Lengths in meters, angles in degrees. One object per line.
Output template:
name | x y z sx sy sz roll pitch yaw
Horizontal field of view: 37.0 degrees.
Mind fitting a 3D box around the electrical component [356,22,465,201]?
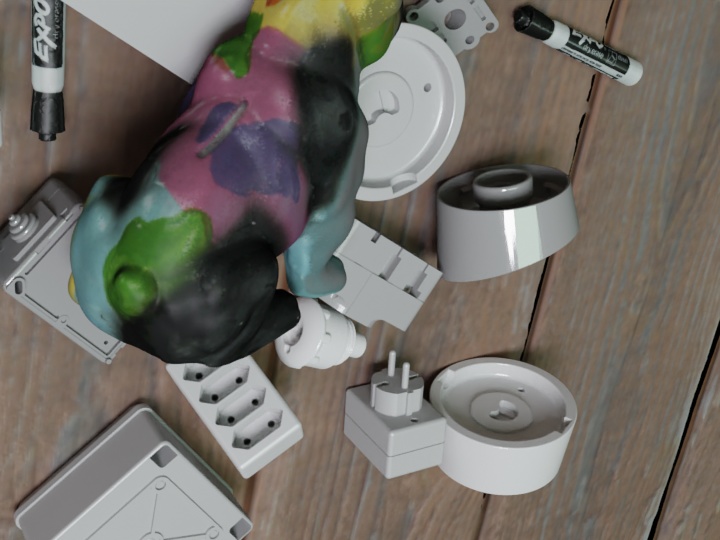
electrical component | 0.003 -0.103 0.656 0.108 0.060 0.108 -14 119 -26

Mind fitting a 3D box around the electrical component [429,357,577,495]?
electrical component | 0.103 0.121 0.801 0.108 0.108 0.060 -13 125 -26

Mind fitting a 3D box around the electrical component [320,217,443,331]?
electrical component | 0.000 0.000 0.711 0.089 0.050 0.055 30 95 -38

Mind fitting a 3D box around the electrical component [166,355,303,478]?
electrical component | -0.079 0.089 0.698 0.047 0.083 0.075 -36 165 -12

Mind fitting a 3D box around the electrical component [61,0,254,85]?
electrical component | -0.104 -0.172 0.522 0.105 0.060 0.186 -49 148 8

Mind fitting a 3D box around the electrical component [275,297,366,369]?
electrical component | -0.023 0.046 0.724 0.062 0.048 0.048 17 103 -43

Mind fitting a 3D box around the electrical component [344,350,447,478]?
electrical component | 0.025 0.095 0.763 0.047 0.066 0.076 -10 117 -28

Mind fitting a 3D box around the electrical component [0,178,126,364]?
electrical component | -0.162 -0.005 0.602 0.061 0.061 0.096 -49 129 -6

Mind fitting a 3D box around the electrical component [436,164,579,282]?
electrical component | 0.098 -0.032 0.729 0.099 0.099 0.064 -19 115 -23

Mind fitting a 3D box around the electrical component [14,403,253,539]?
electrical component | -0.145 0.161 0.697 0.109 0.056 0.108 -42 128 -8

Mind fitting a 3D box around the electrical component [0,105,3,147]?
electrical component | -0.207 -0.103 0.523 0.047 0.066 0.076 -9 117 -28
